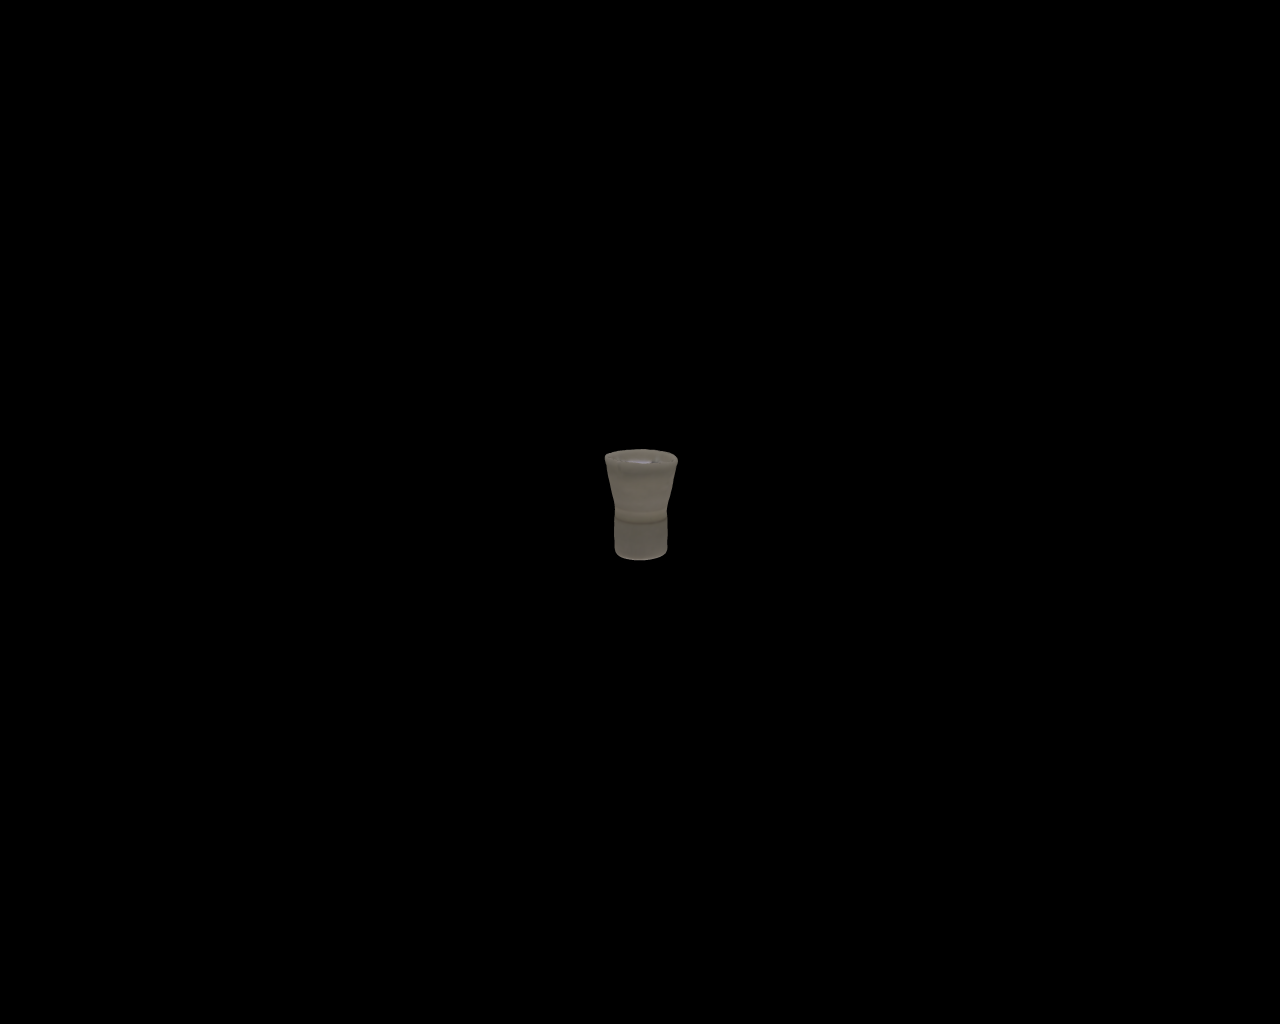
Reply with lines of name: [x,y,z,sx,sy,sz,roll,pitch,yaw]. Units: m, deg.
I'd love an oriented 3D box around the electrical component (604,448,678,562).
electrical component: [0.001,-0.003,0.650,0.044,0.065,0.044,0,15,0]
